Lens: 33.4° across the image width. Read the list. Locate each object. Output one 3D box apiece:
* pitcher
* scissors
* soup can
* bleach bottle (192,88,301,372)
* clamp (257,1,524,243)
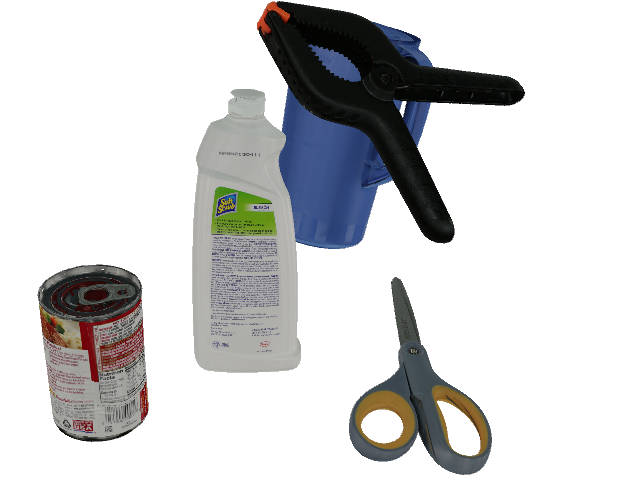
[{"bbox_3d":[0.026,-0.115,1.149,0.145,0.243,0.149,10,18,-7],"label":"pitcher"},{"bbox_3d":[0.046,0.085,0.712,0.096,0.016,0.202,-6,33,-18],"label":"scissors"},{"bbox_3d":[-0.152,0.077,0.727,0.068,0.102,0.068,1,28,-1],"label":"soup can"},{"bbox_3d":[-0.061,-0.008,0.944,0.102,0.251,0.068,0,21,-11],"label":"bleach bottle"},{"bbox_3d":[0.042,-0.101,0.785,0.210,0.164,0.036,28,-32,-8],"label":"clamp"}]
